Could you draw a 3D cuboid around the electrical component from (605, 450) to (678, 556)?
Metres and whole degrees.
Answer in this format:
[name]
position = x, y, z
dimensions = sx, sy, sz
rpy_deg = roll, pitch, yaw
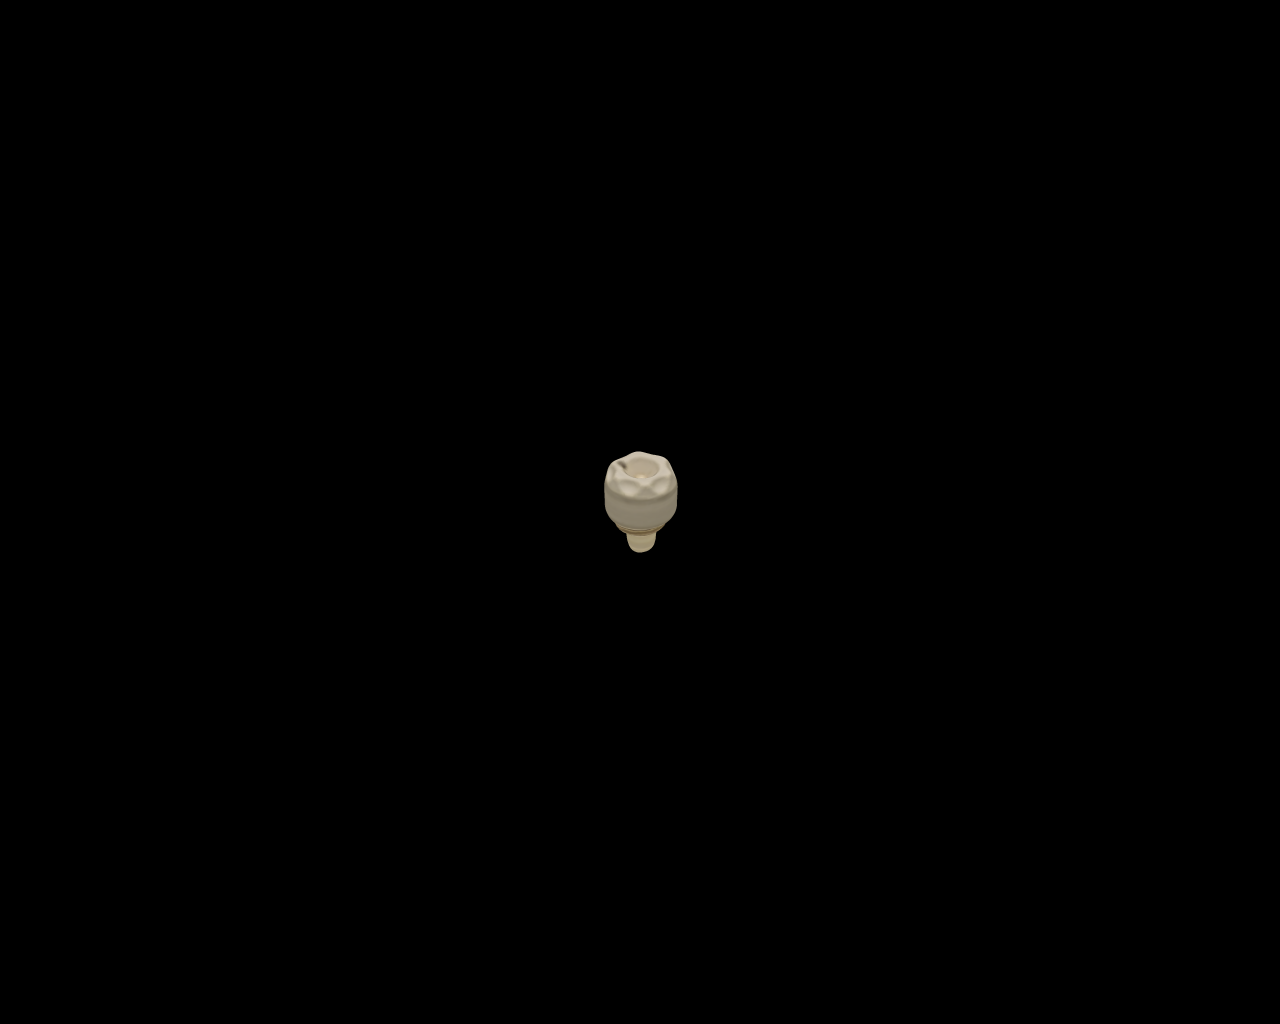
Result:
[electrical component]
position = 0.001, -0.003, 0.650
dimensions = 0.043, 0.062, 0.043
rpy_deg = 0, 36, 0
